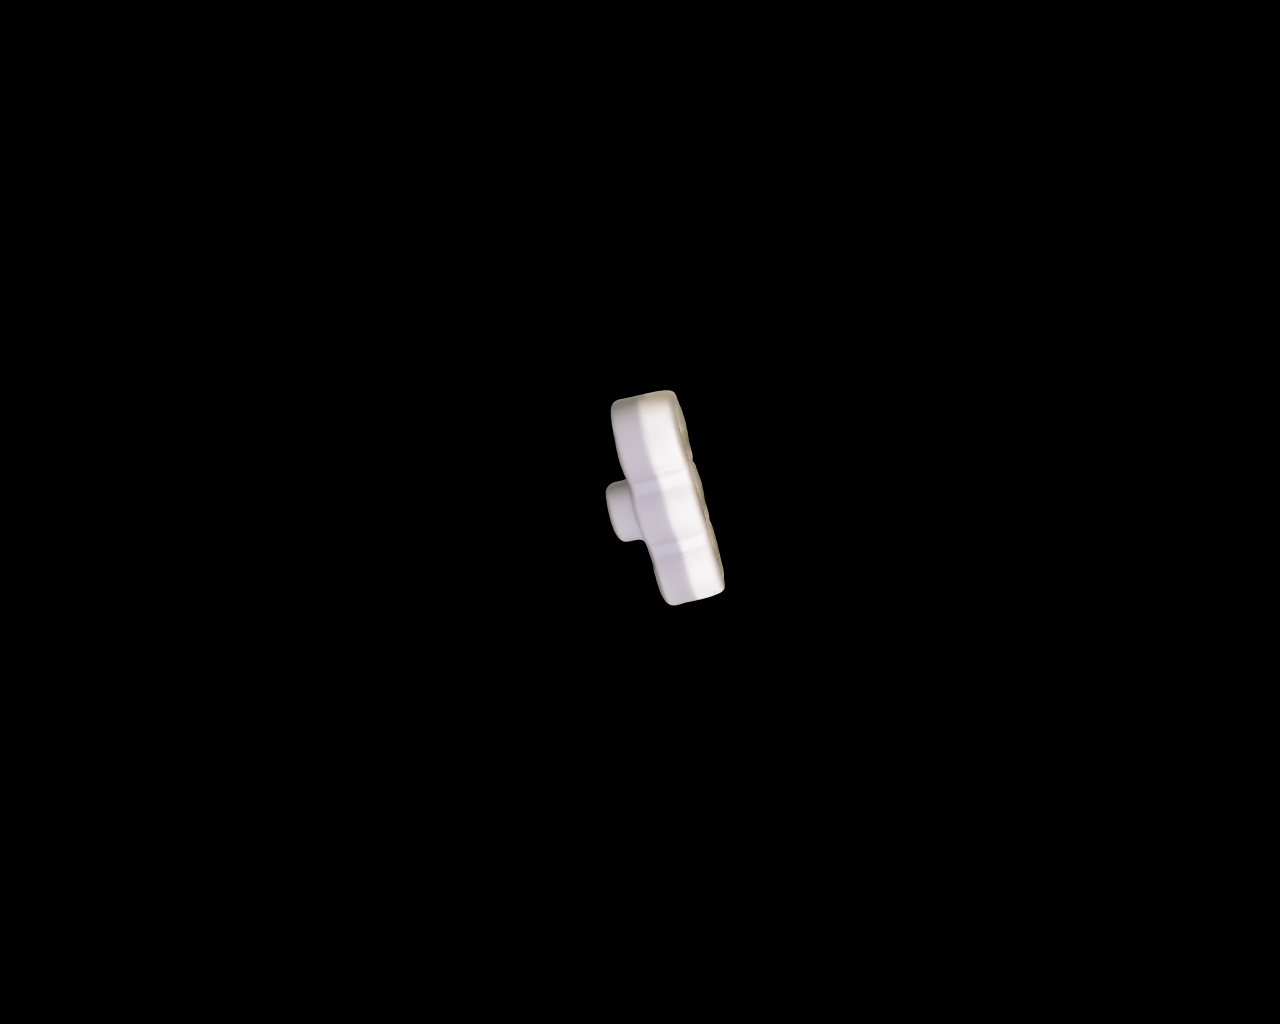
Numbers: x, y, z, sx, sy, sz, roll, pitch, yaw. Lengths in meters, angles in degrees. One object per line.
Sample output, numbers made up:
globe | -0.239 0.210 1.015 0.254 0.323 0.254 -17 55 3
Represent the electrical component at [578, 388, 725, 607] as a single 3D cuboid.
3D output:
electrical component | 0.001 -0.003 0.650 0.074 0.138 0.052 -13 28 7
